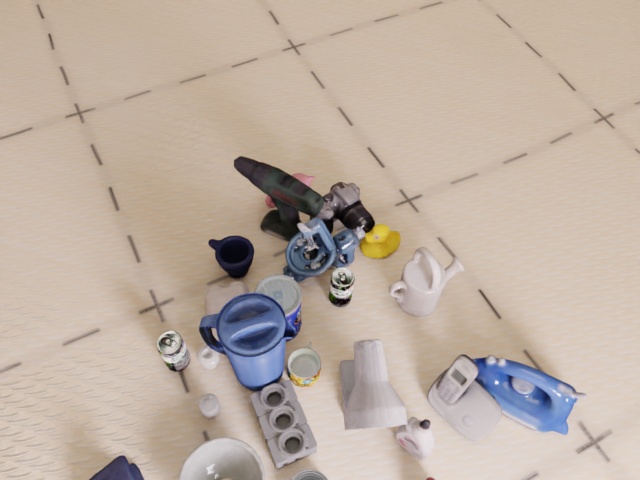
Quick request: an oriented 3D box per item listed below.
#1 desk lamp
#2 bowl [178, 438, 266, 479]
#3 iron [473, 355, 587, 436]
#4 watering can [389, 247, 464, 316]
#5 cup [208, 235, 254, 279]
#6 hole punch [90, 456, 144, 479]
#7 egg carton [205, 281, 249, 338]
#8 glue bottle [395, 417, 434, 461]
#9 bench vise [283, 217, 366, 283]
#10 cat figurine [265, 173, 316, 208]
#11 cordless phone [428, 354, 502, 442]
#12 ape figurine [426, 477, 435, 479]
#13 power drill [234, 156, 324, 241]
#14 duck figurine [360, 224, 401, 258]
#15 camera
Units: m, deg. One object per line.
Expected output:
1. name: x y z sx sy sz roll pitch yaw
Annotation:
1. desk lamp: 0.096 0.299 1.140 0.118 0.213 0.203 -4 57 -4
2. bowl: -0.185 0.472 1.098 0.167 0.075 0.167 1 56 -1
3. iron: 0.416 0.296 1.197 0.257 0.141 0.119 24 59 13
4. watering can: 0.241 0.082 1.300 0.173 0.194 0.100 -37 65 -23
5. cup: -0.212 0.045 1.367 0.117 0.095 0.092 23 59 13
6. hole punch: -0.382 0.479 1.076 0.101 0.091 0.108 -28 62 -19
7. egg carton: -0.206 0.166 1.303 0.107 0.069 0.150 -11 58 -9
8. glue bottle: 0.192 0.377 1.116 0.078 0.173 0.037 34 62 19
9. bench vise: 0.004 -0.002 1.332 0.121 0.220 0.208 39 64 22
10. cat figurine: -0.078 -0.136 1.478 0.127 0.118 0.067 7 57 3
11. cordless phone: 0.303 0.313 1.155 0.147 0.185 0.094 39 64 21
12. ape figurine: 0.221 0.491 1.090 0.076 0.092 0.077 -7 57 -6
13. power drill: -0.102 -0.095 1.396 0.229 0.208 0.076 21 58 12
14. duck figurine: 0.153 -0.007 1.421 0.105 0.086 0.077 -15 58 -11
15. camera: 0.064 -0.069 1.449 0.143 0.101 0.136 -31 63 -20
